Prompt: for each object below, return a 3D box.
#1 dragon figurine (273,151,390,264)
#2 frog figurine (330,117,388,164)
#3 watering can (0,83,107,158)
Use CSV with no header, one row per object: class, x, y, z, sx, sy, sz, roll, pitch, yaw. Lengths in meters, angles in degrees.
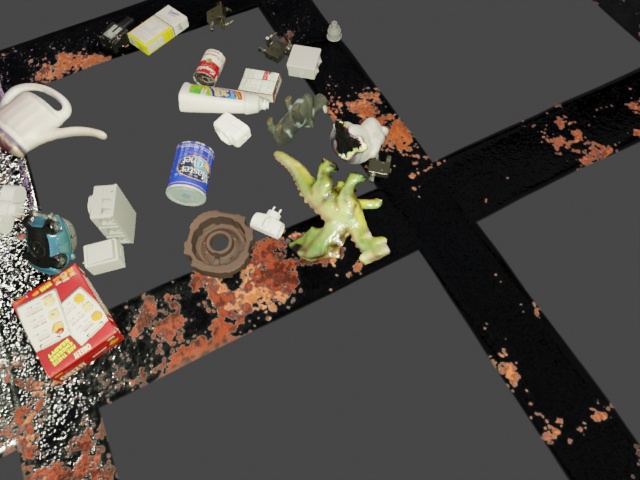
dragon figurine,0.004,-0.066,1.303,0.413,0.120,0.246,23,73,22
frog figurine,0.109,-0.279,1.420,0.138,0.120,0.161,28,31,23
watering can,-0.780,-0.317,1.434,0.350,0.102,0.227,33,69,16
